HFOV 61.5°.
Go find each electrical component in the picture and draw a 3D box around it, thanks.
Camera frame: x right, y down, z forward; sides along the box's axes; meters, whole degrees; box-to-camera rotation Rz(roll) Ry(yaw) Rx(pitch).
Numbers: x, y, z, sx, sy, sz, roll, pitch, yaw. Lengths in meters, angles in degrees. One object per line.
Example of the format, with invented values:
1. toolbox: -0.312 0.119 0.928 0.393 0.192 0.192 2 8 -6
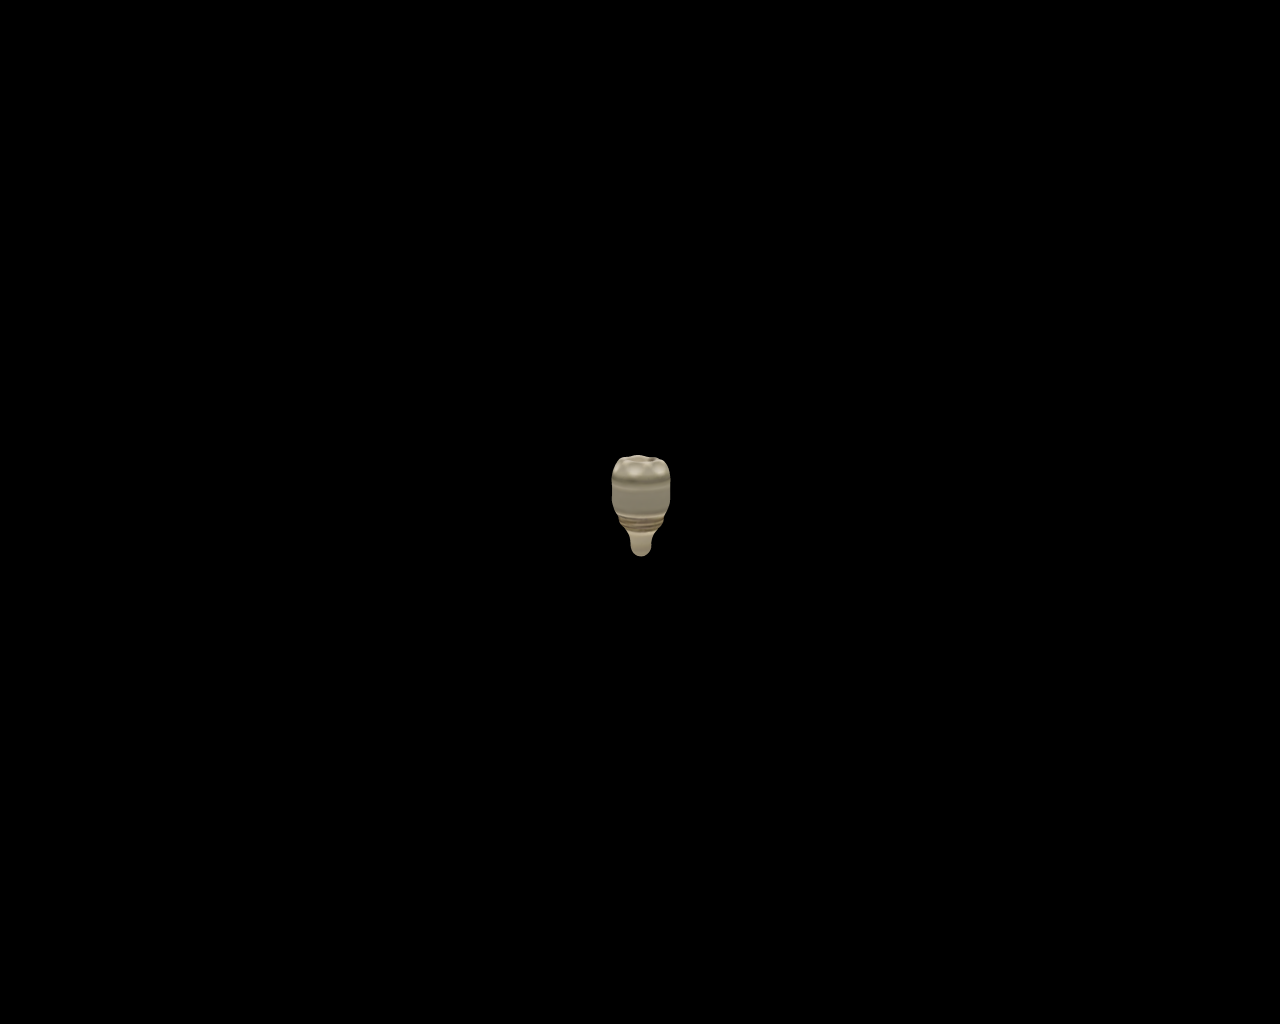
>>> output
1. electrical component: 0.001 -0.003 0.650 0.035 0.061 0.035 0 13 0
